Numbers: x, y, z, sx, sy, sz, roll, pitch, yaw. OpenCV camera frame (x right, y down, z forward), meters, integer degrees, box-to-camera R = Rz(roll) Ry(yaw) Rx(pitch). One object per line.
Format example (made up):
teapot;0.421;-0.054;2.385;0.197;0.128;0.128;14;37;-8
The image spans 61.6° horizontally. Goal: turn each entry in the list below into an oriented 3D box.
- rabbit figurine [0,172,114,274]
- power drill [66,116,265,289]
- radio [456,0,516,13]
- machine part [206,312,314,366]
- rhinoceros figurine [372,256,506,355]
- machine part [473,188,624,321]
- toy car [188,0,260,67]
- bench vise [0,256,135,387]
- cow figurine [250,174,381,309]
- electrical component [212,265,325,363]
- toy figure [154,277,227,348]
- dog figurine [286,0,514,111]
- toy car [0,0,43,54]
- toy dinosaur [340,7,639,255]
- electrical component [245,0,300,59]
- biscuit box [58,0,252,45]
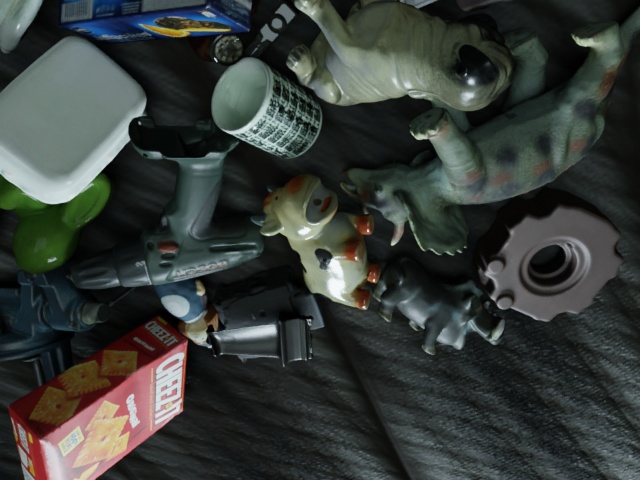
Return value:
rabbit figurine;-0.324;-0.050;0.628;0.159;0.121;0.170;-17;104;-14
power drill;-0.173;-0.032;0.611;0.232;0.086;0.207;-5;125;-20
radio;0.172;-0.287;0.436;0.073;0.229;0.131;5;130;42
machine part;-0.078;0.129;0.698;0.139;0.039;0.084;0;123;-1
rhinoceros figurine;0.161;0.088;0.723;0.190;0.073;0.112;31;104;-13
machine part;0.293;0.023;0.691;0.179;0.056;0.179;0;118;-1
toy car;-0.066;-0.264;0.526;0.053;0.089;0.202;16;121;-45
bench vise;-0.359;0.143;0.714;0.224;0.129;0.240;-3;101;11
cow figurine;-0.001;-0.002;0.648;0.127;0.085;0.194;6;142;20
electrical component;-0.064;0.101;0.736;0.134;0.058;0.114;-16;119;9
toy figure;-0.176;0.094;0.735;0.064;0.058;0.154;4;129;44
dog figurine;0.075;-0.159;0.518;0.191;0.172;0.121;40;78;12
toy car;-0.275;-0.261;0.484;0.073;0.056;0.201;30;116;-29
toy dinosaur;0.217;-0.112;0.592;0.405;0.131;0.192;-23;128;8
electrical component;-0.042;-0.227;0.556;0.021;0.063;0.094;41;110;-18
biscuit box;-0.159;-0.227;0.505;0.203;0.063;0.059;9;95;30
